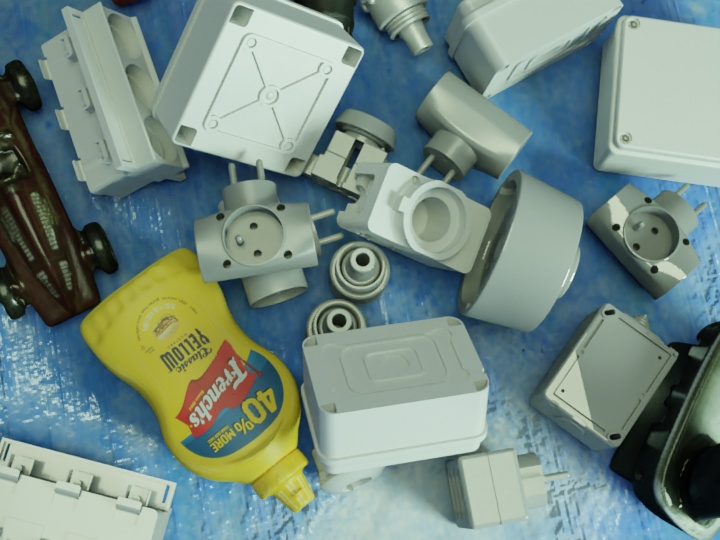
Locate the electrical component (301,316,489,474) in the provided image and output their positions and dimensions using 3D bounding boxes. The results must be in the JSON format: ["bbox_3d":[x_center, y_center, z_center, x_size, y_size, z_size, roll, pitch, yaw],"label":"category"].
[{"bbox_3d":[0.022,0.082,0.704,0.113,0.057,0.078,-7,38,-10],"label":"electrical component"}]

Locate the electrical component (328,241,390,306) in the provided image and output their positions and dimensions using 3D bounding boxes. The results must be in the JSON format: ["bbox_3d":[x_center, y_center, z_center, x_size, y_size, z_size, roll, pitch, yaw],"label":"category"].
[{"bbox_3d":[0.000,0.000,0.756,0.043,0.062,0.043,1,77,-3],"label":"electrical component"}]

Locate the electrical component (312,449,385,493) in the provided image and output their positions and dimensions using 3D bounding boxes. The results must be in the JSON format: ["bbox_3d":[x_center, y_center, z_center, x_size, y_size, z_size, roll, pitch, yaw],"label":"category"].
[{"bbox_3d":[-0.013,0.119,0.740,0.048,0.048,0.062,-20,67,-8],"label":"electrical component"}]

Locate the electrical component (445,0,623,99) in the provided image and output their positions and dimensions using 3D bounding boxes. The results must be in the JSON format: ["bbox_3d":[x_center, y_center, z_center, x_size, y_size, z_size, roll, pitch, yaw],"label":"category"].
[{"bbox_3d":[0.126,-0.184,0.798,0.113,0.078,0.057,-29,84,-9],"label":"electrical component"}]

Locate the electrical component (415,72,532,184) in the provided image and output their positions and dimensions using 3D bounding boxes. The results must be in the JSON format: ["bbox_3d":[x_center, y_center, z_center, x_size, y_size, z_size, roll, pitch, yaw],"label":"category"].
[{"bbox_3d":[0.073,-0.093,0.791,0.077,0.044,0.079,37,78,5],"label":"electrical component"}]

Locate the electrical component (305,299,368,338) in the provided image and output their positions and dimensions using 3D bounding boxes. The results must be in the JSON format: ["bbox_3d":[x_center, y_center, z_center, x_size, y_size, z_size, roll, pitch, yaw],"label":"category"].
[{"bbox_3d":[-0.016,0.041,0.746,0.043,0.062,0.043,1,77,-4],"label":"electrical component"}]

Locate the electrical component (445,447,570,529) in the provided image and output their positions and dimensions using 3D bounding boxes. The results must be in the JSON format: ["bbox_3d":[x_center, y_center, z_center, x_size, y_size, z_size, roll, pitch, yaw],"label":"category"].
[{"bbox_3d":[0.103,0.145,0.729,0.077,0.065,0.047,-9,78,-6],"label":"electrical component"}]

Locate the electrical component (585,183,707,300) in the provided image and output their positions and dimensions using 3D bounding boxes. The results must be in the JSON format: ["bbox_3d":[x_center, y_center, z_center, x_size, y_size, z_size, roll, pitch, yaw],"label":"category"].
[{"bbox_3d":[0.220,-0.032,0.787,0.079,0.044,0.077,-39,83,-11],"label":"electrical component"}]

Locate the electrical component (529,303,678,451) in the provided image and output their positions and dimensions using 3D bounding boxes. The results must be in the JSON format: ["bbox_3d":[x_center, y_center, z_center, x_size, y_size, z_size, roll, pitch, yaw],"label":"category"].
[{"bbox_3d":[0.171,0.071,0.752,0.062,0.061,0.096,36,78,5],"label":"electrical component"}]

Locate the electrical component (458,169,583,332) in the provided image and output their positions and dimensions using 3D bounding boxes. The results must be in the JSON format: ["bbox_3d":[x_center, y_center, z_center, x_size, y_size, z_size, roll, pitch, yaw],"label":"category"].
[{"bbox_3d":[0.117,-0.009,0.746,0.060,0.108,0.108,21,77,-5],"label":"electrical component"}]

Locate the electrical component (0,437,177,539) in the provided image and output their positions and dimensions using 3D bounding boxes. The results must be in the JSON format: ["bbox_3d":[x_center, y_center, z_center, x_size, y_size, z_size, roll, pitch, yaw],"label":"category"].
[{"bbox_3d":[-0.192,0.163,0.707,0.121,0.063,0.078,15,77,0],"label":"electrical component"}]

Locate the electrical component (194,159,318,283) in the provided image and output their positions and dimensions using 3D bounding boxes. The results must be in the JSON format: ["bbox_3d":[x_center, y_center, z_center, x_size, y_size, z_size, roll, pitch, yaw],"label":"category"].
[{"bbox_3d":[-0.072,-0.036,0.722,0.077,0.044,0.079,-9,78,-2],"label":"electrical component"}]

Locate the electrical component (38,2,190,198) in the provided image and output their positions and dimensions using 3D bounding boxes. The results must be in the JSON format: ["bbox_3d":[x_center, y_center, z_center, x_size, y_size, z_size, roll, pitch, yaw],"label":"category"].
[{"bbox_3d":[-0.177,-0.118,0.767,0.063,0.079,0.121,-25,79,21],"label":"electrical component"}]

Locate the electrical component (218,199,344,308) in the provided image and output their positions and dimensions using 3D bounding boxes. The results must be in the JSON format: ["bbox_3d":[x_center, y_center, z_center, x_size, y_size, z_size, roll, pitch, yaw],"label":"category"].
[{"bbox_3d":[-0.052,-0.022,0.767,0.079,0.044,0.077,-18,79,-7],"label":"electrical component"}]

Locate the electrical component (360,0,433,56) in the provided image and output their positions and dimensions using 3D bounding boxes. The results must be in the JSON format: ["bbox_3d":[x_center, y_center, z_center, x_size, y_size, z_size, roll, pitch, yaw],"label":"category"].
[{"bbox_3d":[0.033,-0.192,0.812,0.048,0.048,0.062,-29,88,-9],"label":"electrical component"}]

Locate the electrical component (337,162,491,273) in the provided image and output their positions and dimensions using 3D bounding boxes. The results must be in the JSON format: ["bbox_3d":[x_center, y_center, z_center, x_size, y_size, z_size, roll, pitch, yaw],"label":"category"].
[{"bbox_3d":[0.040,-0.036,0.749,0.089,0.056,0.050,23,85,-28],"label":"electrical component"}]

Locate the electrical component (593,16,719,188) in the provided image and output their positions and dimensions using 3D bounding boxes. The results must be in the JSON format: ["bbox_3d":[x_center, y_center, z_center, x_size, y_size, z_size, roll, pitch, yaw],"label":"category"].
[{"bbox_3d":[0.236,-0.125,0.802,0.109,0.056,0.108,8,77,-2],"label":"electrical component"}]

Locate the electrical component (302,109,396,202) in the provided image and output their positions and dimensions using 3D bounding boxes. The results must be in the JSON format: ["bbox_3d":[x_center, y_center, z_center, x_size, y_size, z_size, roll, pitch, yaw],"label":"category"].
[{"bbox_3d":[-0.004,-0.083,0.784,0.066,0.048,0.055,25,85,2],"label":"electrical component"}]

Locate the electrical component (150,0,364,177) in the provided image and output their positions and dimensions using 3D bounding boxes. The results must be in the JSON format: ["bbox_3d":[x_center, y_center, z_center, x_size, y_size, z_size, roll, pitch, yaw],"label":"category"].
[{"bbox_3d":[-0.071,-0.131,0.739,0.109,0.056,0.108,13,117,-36],"label":"electrical component"}]
